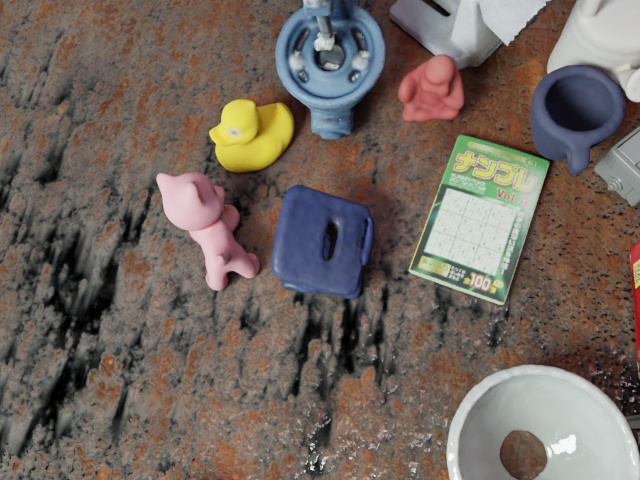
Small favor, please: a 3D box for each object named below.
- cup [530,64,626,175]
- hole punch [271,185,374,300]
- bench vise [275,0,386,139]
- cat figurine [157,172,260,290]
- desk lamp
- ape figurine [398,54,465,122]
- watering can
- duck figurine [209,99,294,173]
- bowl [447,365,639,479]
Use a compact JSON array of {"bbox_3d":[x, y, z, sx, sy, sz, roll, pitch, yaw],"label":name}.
[{"bbox_3d":[0.268,-0.114,0.620,0.091,0.095,0.118,2,73,7],"label":"cup"},{"bbox_3d":[0.006,0.002,0.614,0.101,0.091,0.109,8,74,9],"label":"hole punch"},{"bbox_3d":[0.000,-0.244,0.624,0.121,0.220,0.207,-15,71,2],"label":"bench vise"},{"bbox_3d":[-0.124,-0.019,0.621,0.067,0.118,0.127,-27,72,-2],"label":"cat figurine"},{"bbox_3d":[0.174,-0.281,0.620,0.118,0.214,0.203,-45,73,-8],"label":"desk lamp"},{"bbox_3d":[0.132,-0.178,0.657,0.077,0.092,0.076,39,81,16],"label":"ape figurine"},{"bbox_3d":[0.317,-0.225,0.597,0.101,0.194,0.172,-27,72,-2],"label":"watering can"},{"bbox_3d":[-0.082,-0.133,0.669,0.104,0.086,0.077,-32,72,-4],"label":"duck figurine"},{"bbox_3d":[0.200,0.204,0.538,0.167,0.075,0.167,-2,72,6],"label":"bowl"}]
